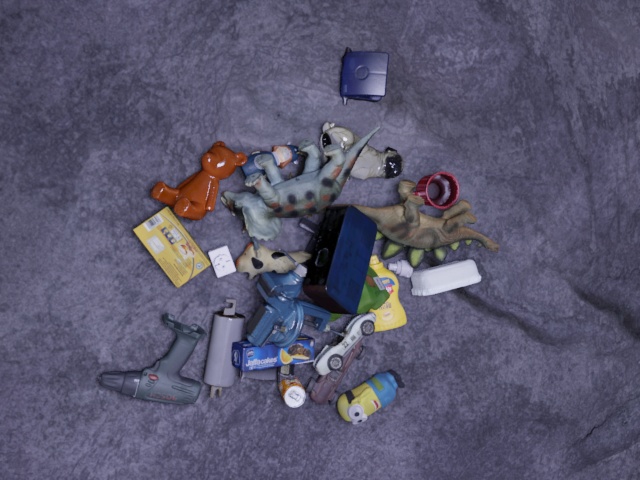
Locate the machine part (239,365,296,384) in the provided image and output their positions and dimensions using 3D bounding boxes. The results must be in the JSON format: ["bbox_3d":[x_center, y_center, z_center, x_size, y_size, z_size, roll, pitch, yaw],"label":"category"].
[{"bbox_3d":[-0.130,0.319,1.326,0.139,0.084,0.039,-1,120,-4],"label":"machine part"}]

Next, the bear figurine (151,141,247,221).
[{"bbox_3d":[-0.268,-0.143,1.229,0.120,0.132,0.196,35,93,24],"label":"bear figurine"}]

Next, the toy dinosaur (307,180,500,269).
[{"bbox_3d":[0.209,-0.037,1.321,0.472,0.105,0.198,19,122,1],"label":"toy dinosaur"}]

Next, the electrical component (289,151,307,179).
[{"bbox_3d":[-0.039,-0.172,1.310,0.045,0.078,0.102,20,95,14],"label":"electrical component"}]

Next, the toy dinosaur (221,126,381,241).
[{"bbox_3d":[-0.037,-0.116,1.230,0.405,0.131,0.191,-15,130,4],"label":"toy dinosaur"}]

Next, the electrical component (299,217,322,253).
[{"bbox_3d":[-0.003,-0.004,1.320,0.119,0.047,0.075,27,44,-5],"label":"electrical component"}]

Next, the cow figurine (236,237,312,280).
[{"bbox_3d":[-0.106,0.060,1.303,0.195,0.085,0.127,0,100,-10],"label":"cow figurine"}]

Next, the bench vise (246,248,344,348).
[{"bbox_3d":[-0.055,0.160,1.247,0.240,0.129,0.223,24,93,-39],"label":"bench vise"}]

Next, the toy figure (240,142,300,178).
[{"bbox_3d":[-0.115,-0.191,1.297,0.154,0.058,0.064,-24,116,-12],"label":"toy figure"}]

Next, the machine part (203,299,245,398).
[{"bbox_3d":[-0.230,0.260,1.293,0.079,0.079,0.243,10,90,-13],"label":"machine part"}]

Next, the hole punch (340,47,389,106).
[{"bbox_3d":[0.110,-0.402,1.318,0.116,0.092,0.142,3,97,-9],"label":"hole punch"}]

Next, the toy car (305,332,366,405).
[{"bbox_3d":[0.043,0.328,1.373,0.089,0.053,0.202,34,87,-10],"label":"toy car"}]

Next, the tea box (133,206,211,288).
[{"bbox_3d":[-0.343,0.015,1.254,0.098,0.068,0.169,-34,101,-8],"label":"tea box"}]

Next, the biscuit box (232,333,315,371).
[{"bbox_3d":[-0.110,0.269,1.293,0.202,0.063,0.059,-1,97,-35],"label":"biscuit box"}]

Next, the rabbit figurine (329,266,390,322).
[{"bbox_3d":[0.055,0.131,1.321,0.170,0.121,0.159,-37,81,28],"label":"rabbit figurine"}]

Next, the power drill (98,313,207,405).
[{"bbox_3d":[-0.373,0.281,1.261,0.232,0.086,0.207,24,85,-15],"label":"power drill"}]

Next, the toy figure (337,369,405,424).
[{"bbox_3d":[0.129,0.401,1.384,0.180,0.089,0.082,-32,99,-17],"label":"toy figure"}]

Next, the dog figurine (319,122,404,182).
[{"bbox_3d":[0.107,-0.222,1.335,0.190,0.121,0.172,-17,101,-25],"label":"dog figurine"}]

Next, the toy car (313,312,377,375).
[{"bbox_3d":[0.063,0.250,1.318,0.056,0.073,0.202,45,78,-3],"label":"toy car"}]

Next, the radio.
[{"bbox_3d":[0.048,0.041,1.210,0.131,0.073,0.229,37,60,-42],"label":"radio"}]
